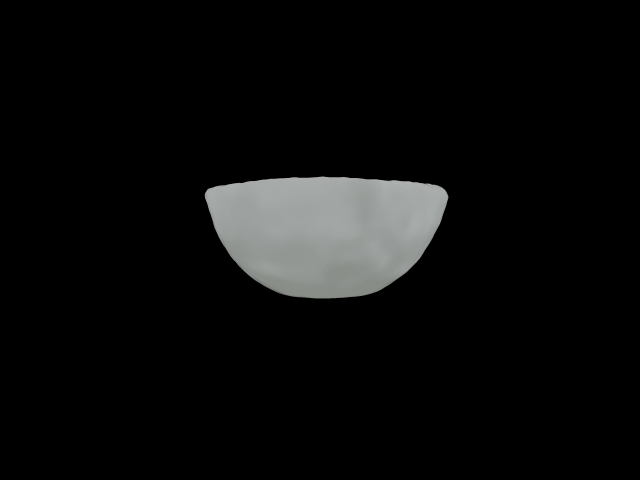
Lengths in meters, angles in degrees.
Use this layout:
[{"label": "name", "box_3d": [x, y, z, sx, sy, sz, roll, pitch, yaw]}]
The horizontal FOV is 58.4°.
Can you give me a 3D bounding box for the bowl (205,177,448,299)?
[{"label": "bowl", "box_3d": [0.004, 0.001, 0.400, 0.167, 0.075, 0.167, 0, 0, 0]}]
